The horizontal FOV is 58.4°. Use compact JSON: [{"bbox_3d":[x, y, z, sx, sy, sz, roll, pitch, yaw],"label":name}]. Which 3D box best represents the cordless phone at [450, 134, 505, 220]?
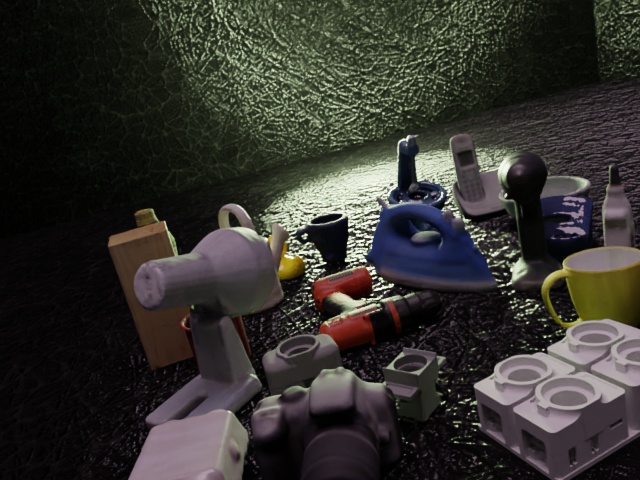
[{"bbox_3d":[0.358,-0.147,1.249,0.147,0.185,0.094,-16,16,-8],"label":"cordless phone"}]

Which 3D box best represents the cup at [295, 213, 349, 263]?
[{"bbox_3d":[0.011,0.004,1.176,0.118,0.095,0.091,-20,17,-22],"label":"cup"}]

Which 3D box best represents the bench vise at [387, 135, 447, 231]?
[{"bbox_3d":[0.178,-0.112,1.212,0.122,0.220,0.206,-22,18,-29],"label":"bench vise"}]

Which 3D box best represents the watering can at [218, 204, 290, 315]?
[{"bbox_3d":[-0.132,0.025,1.038,0.100,0.194,0.173,-4,19,31],"label":"watering can"}]

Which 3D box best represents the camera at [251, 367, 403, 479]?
[{"bbox_3d":[0.002,0.190,0.527,0.143,0.101,0.137,-11,16,7],"label":"camera"}]

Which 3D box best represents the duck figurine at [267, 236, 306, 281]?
[{"bbox_3d":[-0.081,0.032,1.170,0.104,0.086,0.078,0,20,39],"label":"duck figurine"}]

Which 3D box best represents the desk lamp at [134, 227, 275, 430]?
[{"bbox_3d":[-0.142,0.105,0.732,0.117,0.214,0.204,-3,19,33],"label":"desk lamp"}]

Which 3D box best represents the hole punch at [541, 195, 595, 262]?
[{"bbox_3d":[0.397,-0.019,0.947,0.108,0.091,0.101,-3,19,33],"label":"hole punch"}]

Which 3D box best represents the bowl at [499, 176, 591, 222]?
[{"bbox_3d":[0.438,-0.068,1.112,0.167,0.075,0.167,-12,16,4],"label":"bowl"}]

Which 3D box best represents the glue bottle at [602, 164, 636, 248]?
[{"bbox_3d":[0.408,-0.019,0.785,0.037,0.173,0.078,-3,19,32],"label":"glue bottle"}]

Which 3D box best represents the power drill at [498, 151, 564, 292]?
[{"bbox_3d":[0.313,-0.036,0.856,0.075,0.208,0.230,-7,17,21],"label":"power drill"}]

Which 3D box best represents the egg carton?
[{"bbox_3d":[-0.125,0.229,0.555,0.107,0.069,0.150,-13,16,1],"label":"egg carton"}]

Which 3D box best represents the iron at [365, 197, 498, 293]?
[{"bbox_3d":[0.184,-0.001,0.965,0.119,0.141,0.257,-23,19,-32],"label":"iron"}]
